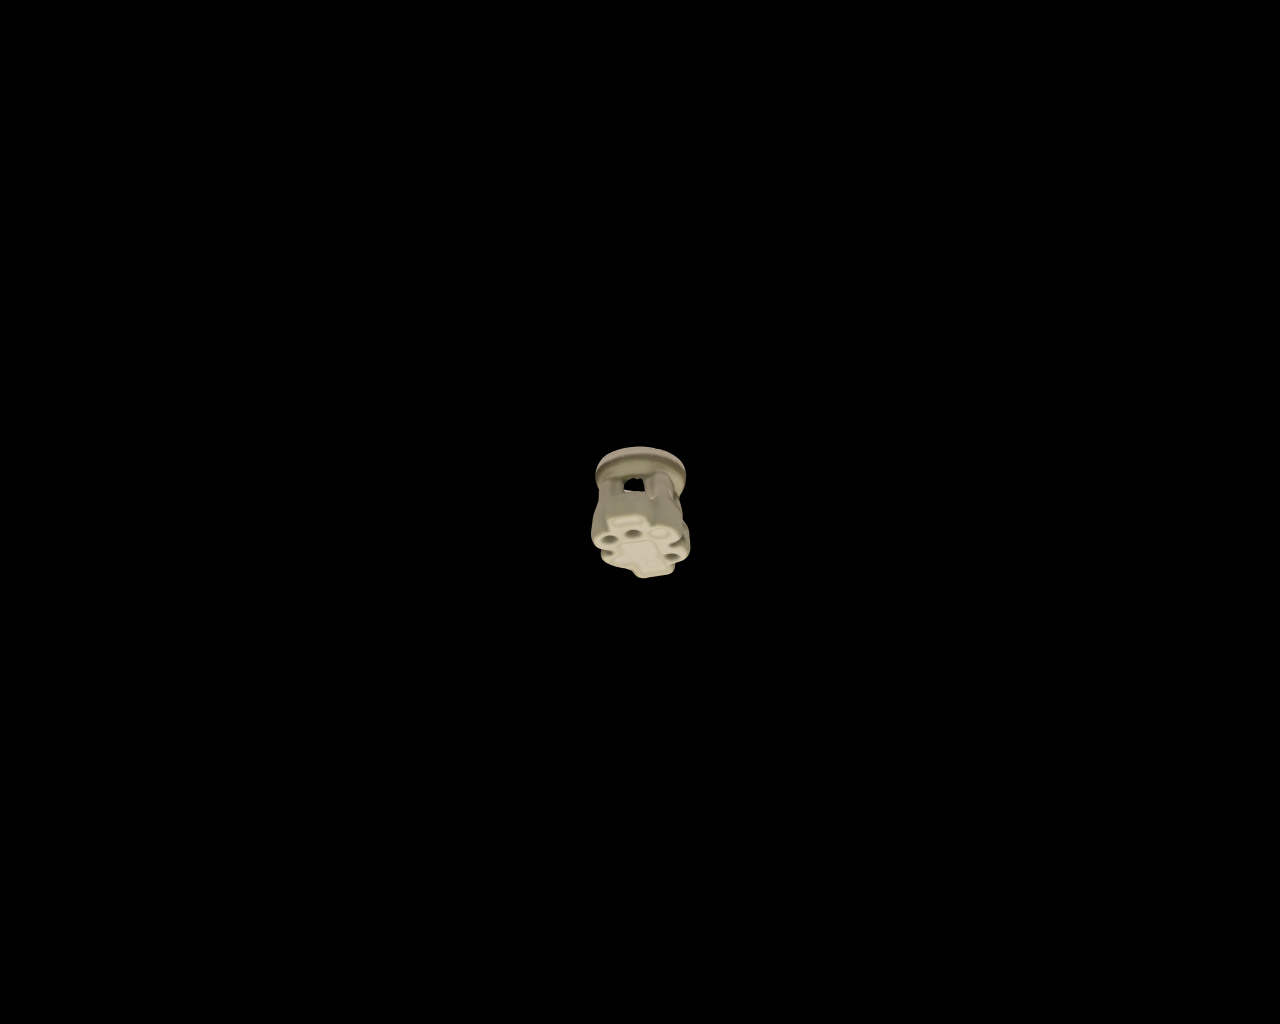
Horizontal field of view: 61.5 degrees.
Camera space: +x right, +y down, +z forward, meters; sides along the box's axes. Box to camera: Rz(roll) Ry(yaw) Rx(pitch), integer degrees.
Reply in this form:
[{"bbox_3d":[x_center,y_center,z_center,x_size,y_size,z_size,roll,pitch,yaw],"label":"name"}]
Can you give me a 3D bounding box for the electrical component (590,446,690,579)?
[{"bbox_3d":[0.001,-0.003,0.650,0.058,0.057,0.078,-8,-31,13],"label":"electrical component"}]
